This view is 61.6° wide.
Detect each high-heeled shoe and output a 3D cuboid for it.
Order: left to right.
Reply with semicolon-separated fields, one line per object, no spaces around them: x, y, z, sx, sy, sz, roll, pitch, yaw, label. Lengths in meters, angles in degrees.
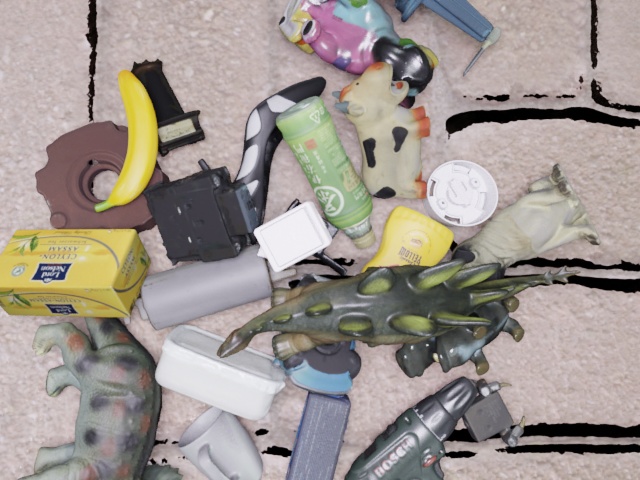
-0.057;-0.113;0.763;0.249;0.086;0.145;-38;91;-2;high-heeled shoe

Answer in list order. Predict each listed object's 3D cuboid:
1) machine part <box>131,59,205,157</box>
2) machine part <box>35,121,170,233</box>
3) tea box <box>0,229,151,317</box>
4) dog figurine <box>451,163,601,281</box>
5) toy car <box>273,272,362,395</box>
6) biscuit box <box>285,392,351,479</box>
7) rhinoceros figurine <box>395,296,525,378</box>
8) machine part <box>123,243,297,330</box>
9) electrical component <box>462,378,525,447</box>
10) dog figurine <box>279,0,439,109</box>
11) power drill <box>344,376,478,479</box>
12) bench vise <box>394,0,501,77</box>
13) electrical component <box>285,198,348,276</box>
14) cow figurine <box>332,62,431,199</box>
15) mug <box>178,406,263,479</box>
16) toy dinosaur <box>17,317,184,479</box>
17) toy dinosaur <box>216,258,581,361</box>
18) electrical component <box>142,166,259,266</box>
-0.225;-0.193;0.773;0.084;0.039;0.139;-28;86;-13;machine part
-0.301;-0.078;0.751;0.179;0.056;0.179;1;83;-5;machine part
-0.318;0.041;0.686;0.170;0.068;0.098;-1;47;6;tea box
0.286;-0.014;0.784;0.191;0.172;0.121;-29;83;27;dog figurine
-0.013;0.132;0.726;0.109;0.103;0.162;16;58;-26;toy car
-0.010;0.306;0.735;0.063;0.059;0.202;15;84;-2;biscuit box
0.193;0.128;0.746;0.190;0.112;0.073;-28;118;-19;rhinoceros figurine
-0.152;0.063;0.738;0.243;0.079;0.079;-15;86;-5;machine part
0.244;0.246;0.768;0.078;0.045;0.102;-20;86;-8;electrical component
0.067;-0.281;0.779;0.219;0.192;0.108;25;102;-31;dog figurine
0.166;0.328;0.732;0.232;0.086;0.207;-33;93;-1;power drill
0.158;-0.348;0.751;0.240;0.224;0.129;34;115;-9;bench vise
-0.002;-0.002;0.758;0.119;0.075;0.048;35;84;3;electrical component
0.086;-0.147;0.740;0.127;0.085;0.194;-6;124;1;cow figurine
-0.123;0.285;0.709;0.081;0.109;0.107;-40;100;-4;mug
-0.269;0.219;0.695;0.192;0.131;0.404;3;76;-12;toy dinosaur
0.107;0.075;0.634;0.471;0.199;0.105;-9;86;-31;toy dinosaur
-0.150;-0.032;0.705;0.134;0.058;0.114;-11;111;19;electrical component
